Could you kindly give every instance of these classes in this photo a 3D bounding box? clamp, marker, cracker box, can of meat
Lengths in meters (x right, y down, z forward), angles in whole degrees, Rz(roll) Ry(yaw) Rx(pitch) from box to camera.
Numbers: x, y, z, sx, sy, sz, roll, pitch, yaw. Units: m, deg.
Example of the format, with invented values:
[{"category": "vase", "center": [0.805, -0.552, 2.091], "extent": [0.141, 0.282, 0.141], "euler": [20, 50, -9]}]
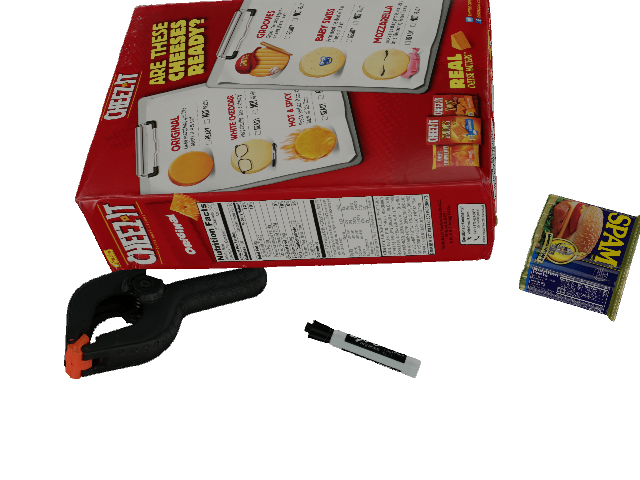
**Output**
[{"category": "clamp", "center": [-0.134, 0.036, 0.780], "extent": [0.120, 0.039, 0.171], "euler": [28, 38, 27]}, {"category": "marker", "center": [0.041, 0.108, 1.073], "extent": [0.121, 0.020, 0.020], "euler": [21, 1, 4]}, {"category": "cracker box", "center": [-0.010, -0.064, 0.601], "extent": [0.214, 0.164, 0.072], "euler": [-2, -42, 10]}, {"category": "can of meat", "center": [0.225, 0.011, 0.918], "extent": [0.084, 0.057, 0.102], "euler": [16, 45, 16]}]
